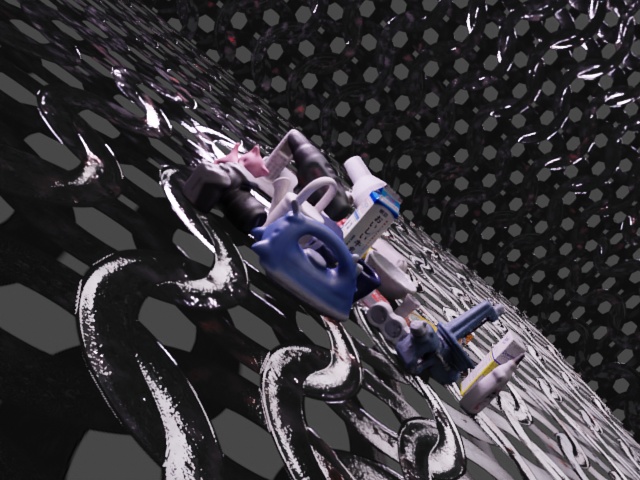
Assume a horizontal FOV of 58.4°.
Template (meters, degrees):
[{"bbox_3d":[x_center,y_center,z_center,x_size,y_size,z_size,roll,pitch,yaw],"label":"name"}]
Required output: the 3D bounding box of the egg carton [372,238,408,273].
[{"bbox_3d":[0.207,0.056,1.802,0.150,0.069,0.107,46,14,20],"label":"egg carton"}]

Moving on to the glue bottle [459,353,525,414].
[{"bbox_3d":[0.378,0.305,1.235,0.078,0.173,0.037,24,21,-53],"label":"glue bottle"}]

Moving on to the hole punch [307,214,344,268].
[{"bbox_3d":[0.013,0.005,1.364,0.109,0.091,0.101,32,16,-35],"label":"hole punch"}]

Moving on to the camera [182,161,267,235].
[{"bbox_3d":[-0.168,-0.085,1.118,0.136,0.100,0.144,46,14,21],"label":"camera"}]

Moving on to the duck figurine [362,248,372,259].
[{"bbox_3d":[0.126,-0.003,1.727,0.104,0.086,0.078,46,14,22],"label":"duck figurine"}]

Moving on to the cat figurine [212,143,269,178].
[{"bbox_3d":[-0.181,-0.179,1.356,0.067,0.117,0.127,23,22,-53],"label":"cat figurine"}]

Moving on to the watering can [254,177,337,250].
[{"bbox_3d":[-0.045,-0.058,1.176,0.173,0.194,0.101,43,13,8],"label":"watering can"}]

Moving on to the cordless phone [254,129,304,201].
[{"bbox_3d":[-0.081,-0.185,1.511,0.148,0.185,0.094,37,13,-17],"label":"cordless phone"}]

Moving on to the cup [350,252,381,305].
[{"bbox_3d":[0.062,0.086,1.229,0.092,0.095,0.117,25,20,-50],"label":"cup"}]

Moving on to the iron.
[{"bbox_3d":[-0.004,0.040,1.086,0.259,0.141,0.118,36,14,-21],"label":"iron"}]

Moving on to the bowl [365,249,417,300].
[{"bbox_3d":[0.173,0.106,1.528,0.168,0.074,0.167,39,13,-10],"label":"bowl"}]

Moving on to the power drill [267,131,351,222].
[{"bbox_3d":[-0.049,-0.099,1.268,0.229,0.208,0.076,46,14,20],"label":"power drill"}]

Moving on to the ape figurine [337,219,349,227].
[{"bbox_3d":[0.052,-0.020,1.559,0.076,0.092,0.077,37,13,-18],"label":"ape figurine"}]

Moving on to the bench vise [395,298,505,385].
[{"bbox_3d":[0.281,0.204,1.188,0.121,0.219,0.208,49,15,33],"label":"bench vise"}]

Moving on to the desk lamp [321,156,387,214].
[{"bbox_3d":[0.097,-0.150,1.845,0.203,0.213,0.118,46,14,20],"label":"desk lamp"}]
